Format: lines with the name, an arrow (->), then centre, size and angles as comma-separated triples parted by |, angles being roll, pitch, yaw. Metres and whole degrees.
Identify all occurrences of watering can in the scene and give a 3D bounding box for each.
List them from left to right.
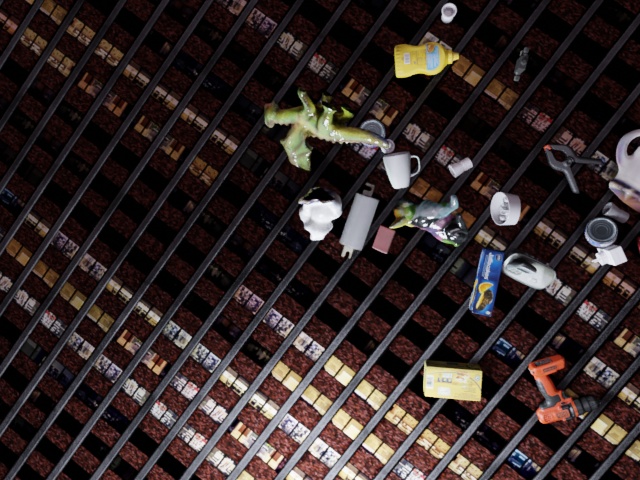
watering can -> 0.990, -0.164, 1.475 | 0.348, 0.104, 0.223 | 38, 98, 5

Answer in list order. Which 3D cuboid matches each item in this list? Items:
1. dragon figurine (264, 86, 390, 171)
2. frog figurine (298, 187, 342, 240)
dragon figurine -> -0.008, -0.327, 1.614 | 0.412, 0.124, 0.238 | 38, 117, 8
frog figurine -> 0.005, -0.082, 1.624 | 0.137, 0.125, 0.156 | -12, 128, 0
